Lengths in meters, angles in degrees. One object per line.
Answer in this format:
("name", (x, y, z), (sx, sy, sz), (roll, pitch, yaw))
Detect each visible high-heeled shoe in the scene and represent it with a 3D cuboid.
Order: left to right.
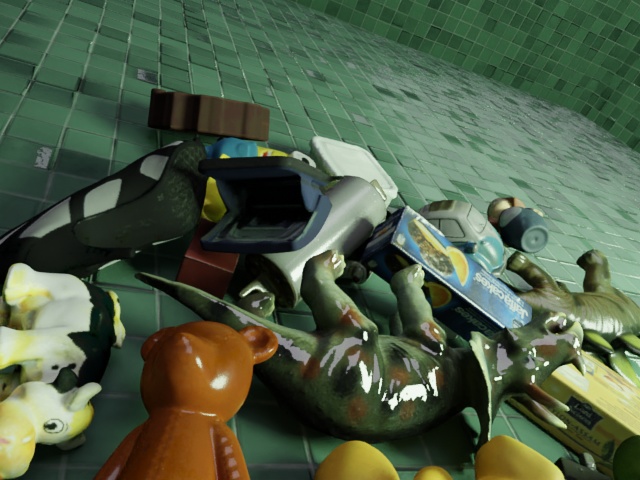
("high-heeled shoe", (-0.210, -0.033, 0.539), (0.145, 0.086, 0.249), (-3, 30, 13))

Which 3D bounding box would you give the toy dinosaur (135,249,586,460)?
("toy dinosaur", (0.044, 0.116, 0.487), (0.405, 0.131, 0.192), (3, 40, -21))

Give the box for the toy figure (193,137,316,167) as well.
("toy figure", (-0.089, -0.094, 0.748), (0.180, 0.082, 0.089), (8, -2, -15))

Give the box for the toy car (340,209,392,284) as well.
("toy car", (0.055, 0.000, 0.732), (0.074, 0.056, 0.202), (25, 32, 12))

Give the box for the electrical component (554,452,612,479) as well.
("electrical component", (0.259, 0.244, 0.530), (0.063, 0.021, 0.094), (24, 30, -1))

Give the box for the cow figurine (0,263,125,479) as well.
("cow figurine", (-0.190, 0.093, 0.390), (0.098, 0.068, 0.167), (13, 32, -32))

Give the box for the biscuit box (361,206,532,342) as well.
("biscuit box", (0.146, 0.051, 0.605), (0.202, 0.063, 0.059), (36, 52, -11))

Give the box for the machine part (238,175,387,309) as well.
("machine part", (-0.001, -0.002, 0.612), (0.079, 0.079, 0.243), (37, 56, 19))

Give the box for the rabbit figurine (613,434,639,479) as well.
("rabbit figurine", (0.320, 0.239, 0.453), (0.170, 0.121, 0.159), (62, 16, 15))

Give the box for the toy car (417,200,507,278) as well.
("toy car", (0.177, -0.005, 0.748), (0.162, 0.102, 0.109), (6, 24, 23))

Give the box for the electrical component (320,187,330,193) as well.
("electrical component", (-0.007, -0.036, 0.719), (0.045, 0.078, 0.102), (39, 31, 13))

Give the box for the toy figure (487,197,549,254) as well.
("toy figure", (0.283, -0.029, 0.787), (0.064, 0.057, 0.154), (-18, 21, 3))

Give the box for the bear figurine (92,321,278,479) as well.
("bear figurine", (-0.089, 0.117, 0.337), (0.120, 0.131, 0.196), (3, 50, 5))

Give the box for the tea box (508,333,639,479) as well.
("tea box", (0.296, 0.181, 0.612), (0.170, 0.068, 0.098), (38, 32, 18))

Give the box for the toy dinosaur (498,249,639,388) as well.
("toy dinosaur", (0.403, 0.116, 0.771), (0.471, 0.105, 0.199), (1, 44, -21))

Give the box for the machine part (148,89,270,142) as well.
("machine part", (-0.162, -0.181, 0.792), (0.179, 0.056, 0.179), (8, 8, -1))

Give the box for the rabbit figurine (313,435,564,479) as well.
("rabbit figurine", (0.056, 0.204, 0.362), (0.162, 0.121, 0.173), (-30, 32, -36))

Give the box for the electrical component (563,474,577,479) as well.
("electrical component", (0.199, 0.232, 0.470), (0.075, 0.047, 0.119), (14, 1, -24))

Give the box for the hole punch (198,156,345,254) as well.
("hole punch", (-0.053, -0.033, 0.546), (0.142, 0.092, 0.115), (-3, -1, 22))
